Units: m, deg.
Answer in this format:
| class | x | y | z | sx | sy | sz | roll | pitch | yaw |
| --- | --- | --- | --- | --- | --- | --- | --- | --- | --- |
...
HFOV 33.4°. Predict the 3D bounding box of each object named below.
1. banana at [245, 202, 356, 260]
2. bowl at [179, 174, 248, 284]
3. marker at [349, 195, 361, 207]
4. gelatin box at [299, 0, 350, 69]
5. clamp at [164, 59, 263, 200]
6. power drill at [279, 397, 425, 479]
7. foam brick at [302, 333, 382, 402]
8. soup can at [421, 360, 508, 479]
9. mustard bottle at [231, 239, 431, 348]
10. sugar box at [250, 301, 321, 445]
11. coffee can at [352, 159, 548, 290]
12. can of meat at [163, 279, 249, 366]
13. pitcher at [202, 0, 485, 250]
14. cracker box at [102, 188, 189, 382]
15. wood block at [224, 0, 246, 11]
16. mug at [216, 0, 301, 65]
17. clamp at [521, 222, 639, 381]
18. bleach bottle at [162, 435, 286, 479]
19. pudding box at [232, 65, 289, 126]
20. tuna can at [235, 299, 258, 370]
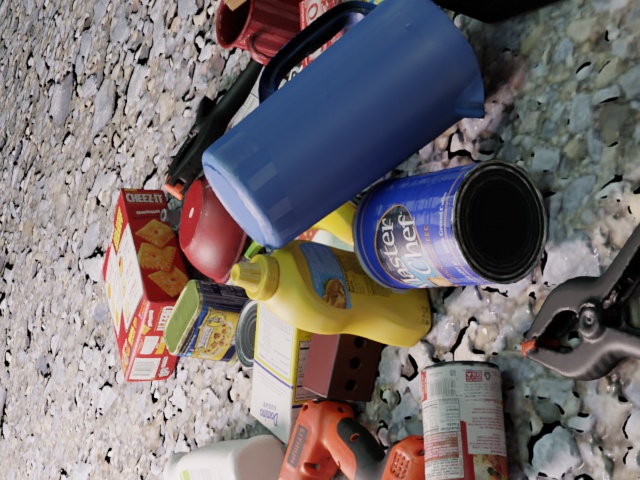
| class | x | y | z | sx | sy | sz | roll | pitch | yaw |
| --- | --- | --- | --- | --- | --- | --- | --- | --- | --- |
| banana | -0.007 | -0.016 | 1.115 | 0.198 | 0.037 | 0.069 | -9 | 67 | 52 |
| bowl | -0.135 | -0.026 | 1.323 | 0.162 | 0.055 | 0.162 | -168 | 90 | -69 |
| marker | 0.038 | -0.039 | 1.107 | 0.121 | 0.020 | 0.020 | 42 | 116 | 51 |
| gelatin box | 0.011 | -0.214 | 1.071 | 0.073 | 0.030 | 0.089 | -27 | 58 | 50 |
| clamp | -0.136 | -0.142 | 1.342 | 0.165 | 0.036 | 0.209 | -33 | 27 | 47 |
| power drill | 0.033 | 0.244 | 1.000 | 0.188 | 0.057 | 0.184 | 29 | 101 | 54 |
| foam brick | 0.023 | 0.117 | 1.057 | 0.051 | 0.052 | 0.078 | 13 | 92 | 58 |
| soup can | 0.118 | 0.156 | 0.879 | 0.069 | 0.068 | 0.102 | -28 | 57 | 52 |
| mustard bottle | 0.006 | 0.044 | 0.973 | 0.058 | 0.191 | 0.096 | -53 | 40 | 35 |
| sugar box | -0.031 | 0.115 | 1.123 | 0.093 | 0.048 | 0.176 | 27 | 118 | 57 |
| coffee can | 0.108 | -0.010 | 0.913 | 0.141 | 0.102 | 0.103 | -7 | 75 | 57 |
| can of meat | -0.129 | 0.098 | 1.275 | 0.102 | 0.083 | 0.057 | -60 | 36 | 28 |
| pitcher | 0.012 | -0.109 | 0.951 | 0.242 | 0.145 | 0.149 | -38 | 17 | -12 |
| cracker box | -0.235 | 0.059 | 1.448 | 0.214 | 0.072 | 0.164 | -111 | 32 | -41 |
| wood block | -0.056 | -0.372 | 1.213 | 0.206 | 0.090 | 0.091 | -38 | 42 | 6 |
| mug | -0.067 | -0.257 | 1.287 | 0.093 | 0.081 | 0.117 | -47 | 44 | 41 |
| clamp | 0.213 | 0.048 | 0.788 | 0.172 | 0.039 | 0.120 | -20 | 63 | 54 |
| bleach bottle | -0.119 | 0.270 | 1.212 | 0.251 | 0.067 | 0.102 | -13 | 93 | 58 |
| pudding box | -0.049 | -0.144 | 1.247 | 0.090 | 0.039 | 0.114 | -61 | 37 | 10 |
| tuna can | -0.063 | 0.107 | 1.213 | 0.086 | 0.033 | 0.086 | -25 | 60 | 53 |
